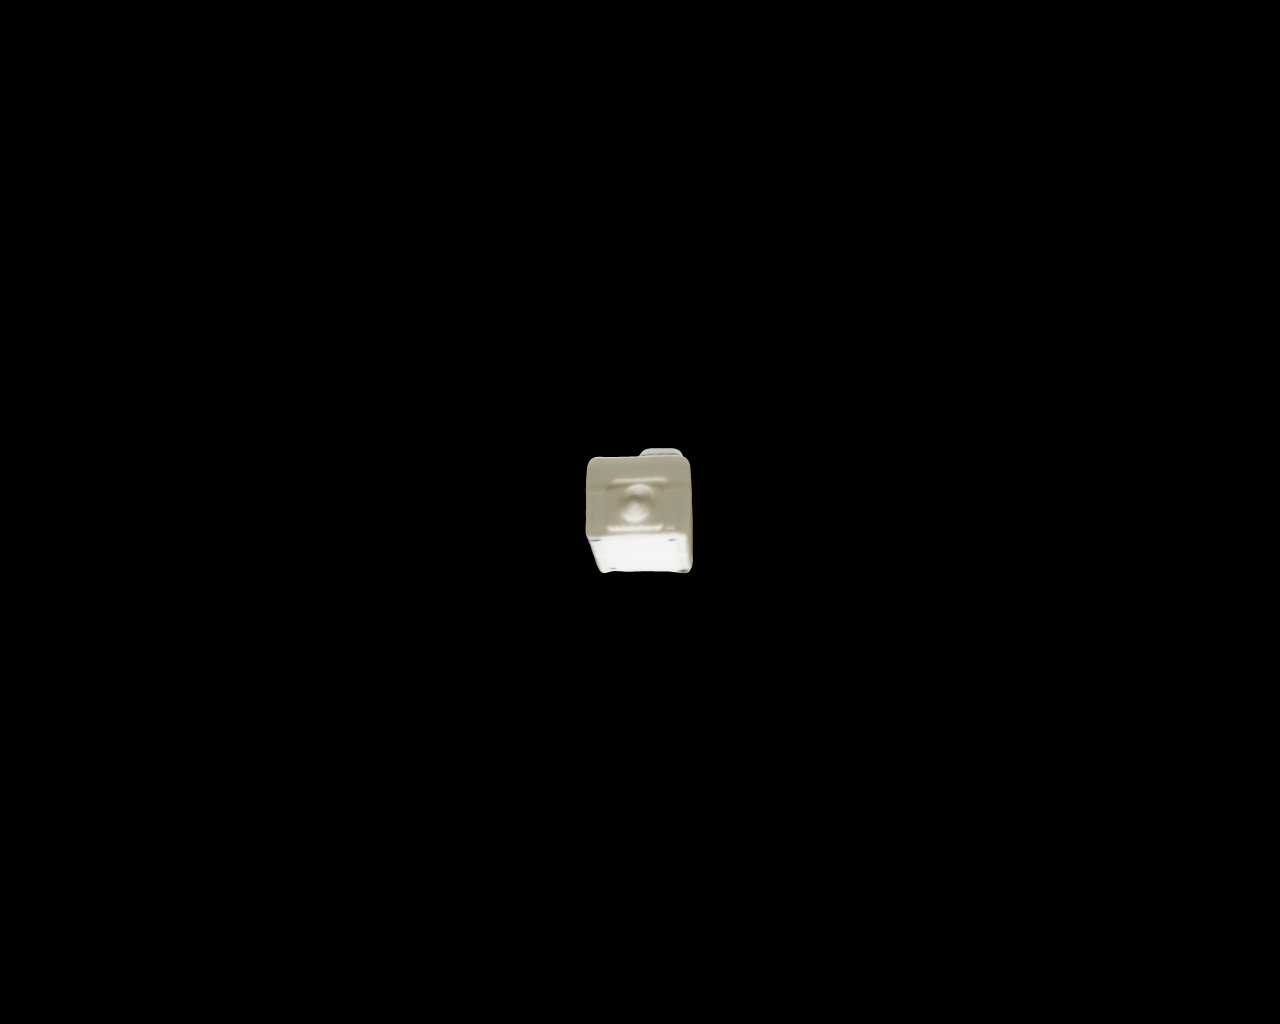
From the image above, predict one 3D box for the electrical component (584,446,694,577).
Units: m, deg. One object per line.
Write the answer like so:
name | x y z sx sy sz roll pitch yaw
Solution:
electrical component | 0.001 -0.003 0.650 0.062 0.061 0.096 -1 -19 3
